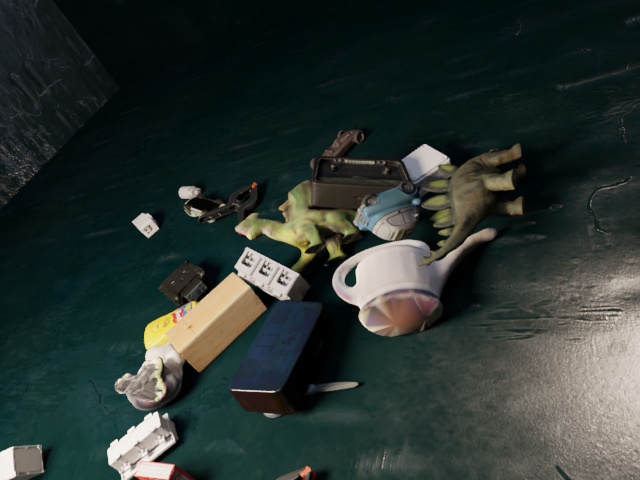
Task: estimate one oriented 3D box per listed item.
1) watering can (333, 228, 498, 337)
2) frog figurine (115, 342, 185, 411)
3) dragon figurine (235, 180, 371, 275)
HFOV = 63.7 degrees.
[{"bbox_3d":[0.192,0.070,1.009,0.347,0.102,0.230,-13,36,11],"label":"watering can"},{"bbox_3d":[-0.358,0.301,1.151,0.123,0.137,0.159,38,3,4],"label":"frog figurine"},{"bbox_3d":[0.004,-0.062,1.234,0.411,0.248,0.119,-18,-35,-9],"label":"dragon figurine"}]
